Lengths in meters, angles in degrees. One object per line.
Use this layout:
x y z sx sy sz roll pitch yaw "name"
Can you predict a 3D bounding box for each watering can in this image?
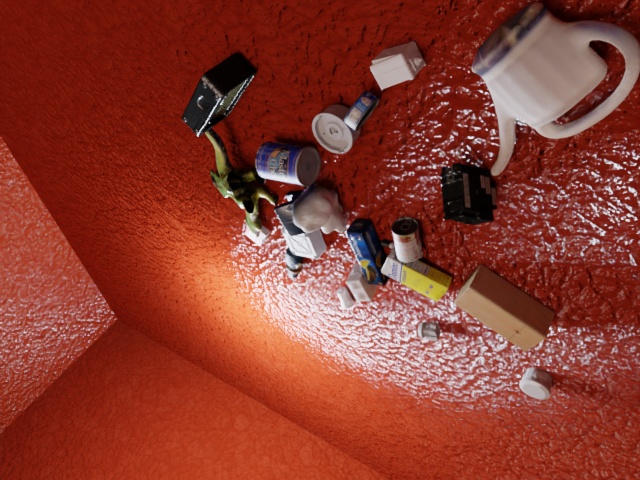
0.349 -0.249 0.873 0.106 0.224 0.342 -49 4 -34 "watering can"

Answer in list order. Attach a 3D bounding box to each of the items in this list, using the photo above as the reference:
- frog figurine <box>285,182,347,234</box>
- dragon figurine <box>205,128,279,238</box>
0.004 -0.070 1.387 0.159 0.139 0.121 41 -21 -5 "frog figurine"
-0.276 -0.174 1.577 0.124 0.404 0.242 -44 26 -27 "dragon figurine"
